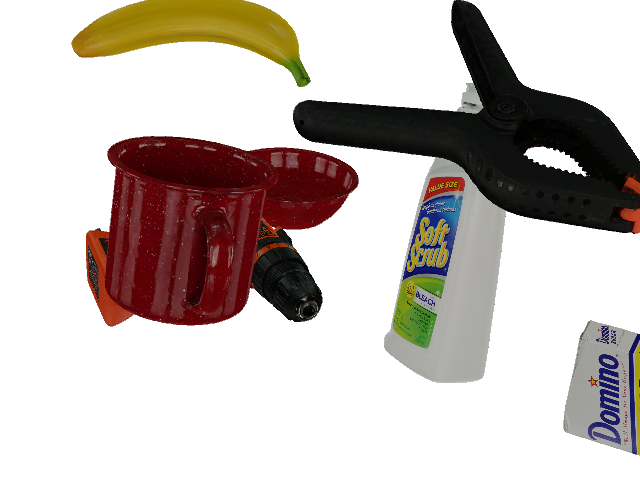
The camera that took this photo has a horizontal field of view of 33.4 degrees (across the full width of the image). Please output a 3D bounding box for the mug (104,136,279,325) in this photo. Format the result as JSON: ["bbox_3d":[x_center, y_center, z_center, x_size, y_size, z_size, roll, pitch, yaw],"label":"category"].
[{"bbox_3d":[-0.070,-0.001,0.579,0.093,0.081,0.117,1,22,-25],"label":"mug"}]

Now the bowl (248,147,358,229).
[{"bbox_3d":[-0.037,-0.057,1.276,0.162,0.055,0.162,5,26,-3],"label":"bowl"}]

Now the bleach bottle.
[{"bbox_3d":[0.116,-0.010,0.921,0.068,0.251,0.103,0,15,-26],"label":"bleach bottle"}]

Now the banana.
[{"bbox_3d":[-0.103,-0.172,0.882,0.198,0.069,0.037,7,-34,1],"label":"banana"}]

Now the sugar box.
[{"bbox_3d":[0.289,0.134,0.855,0.176,0.093,0.048,13,26,20],"label":"sugar box"}]

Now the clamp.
[{"bbox_3d":[0.098,-0.063,0.637,0.164,0.036,0.210,-32,54,-24],"label":"clamp"}]

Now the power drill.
[{"bbox_3d":[-0.108,0.030,0.960,0.187,0.057,0.185,-6,25,-23],"label":"power drill"}]
